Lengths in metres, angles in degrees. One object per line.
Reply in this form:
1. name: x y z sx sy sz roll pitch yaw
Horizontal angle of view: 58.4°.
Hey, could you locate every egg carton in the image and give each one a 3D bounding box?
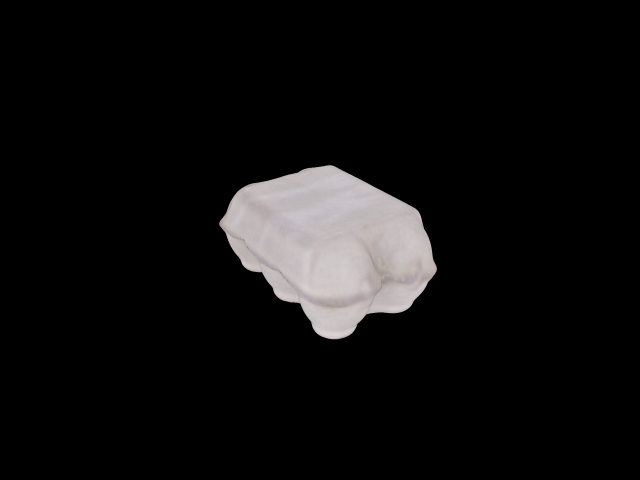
1. egg carton: 0.004 0.001 0.400 0.107 0.069 0.149 -19 34 -31
